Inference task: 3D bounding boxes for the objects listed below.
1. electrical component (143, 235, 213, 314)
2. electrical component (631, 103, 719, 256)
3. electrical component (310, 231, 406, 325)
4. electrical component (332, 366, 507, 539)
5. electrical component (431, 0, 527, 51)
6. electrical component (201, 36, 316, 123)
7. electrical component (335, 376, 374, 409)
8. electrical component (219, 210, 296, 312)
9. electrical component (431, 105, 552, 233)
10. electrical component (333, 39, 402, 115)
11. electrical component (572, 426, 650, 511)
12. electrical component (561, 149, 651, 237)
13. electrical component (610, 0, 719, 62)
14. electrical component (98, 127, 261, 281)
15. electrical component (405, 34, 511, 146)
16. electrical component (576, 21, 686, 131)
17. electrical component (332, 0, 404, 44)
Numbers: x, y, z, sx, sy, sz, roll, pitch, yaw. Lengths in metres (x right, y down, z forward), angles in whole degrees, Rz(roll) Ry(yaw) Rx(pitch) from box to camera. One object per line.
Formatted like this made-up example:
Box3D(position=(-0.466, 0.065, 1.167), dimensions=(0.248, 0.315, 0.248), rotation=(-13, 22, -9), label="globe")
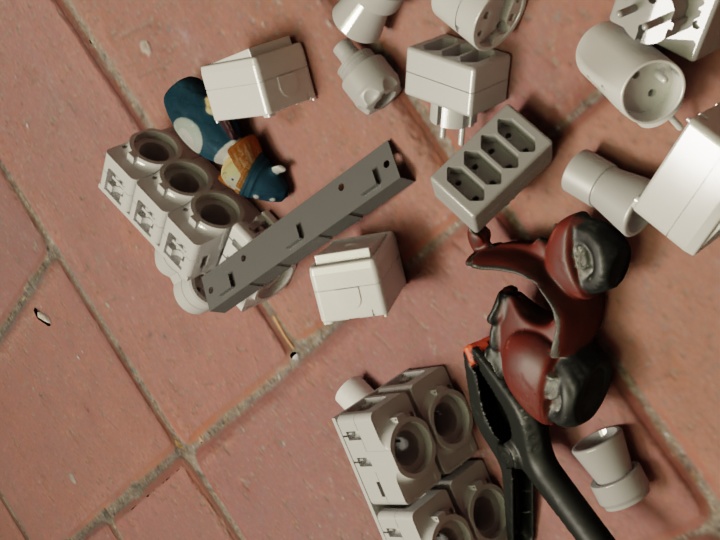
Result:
Box3D(position=(-0.202, -0.015, 1.186), dimensions=(0.074, 0.052, 0.138), rotation=(-25, 92, 50), label="electrical component")
Box3D(position=(0.230, -0.055, 0.705), dimensions=(0.061, 0.062, 0.096), rotation=(43, 137, 20), label="electrical component")
Box3D(position=(0.000, 0.000, 0.958), dimensions=(0.062, 0.096, 0.061), rotation=(-8, 108, 18), label="electrical component")
Box3D(position=(0.064, 0.194, 0.986), dimensions=(0.060, 0.105, 0.186), rotation=(-14, 101, 49), label="electrical component")
Box3D(position=(0.085, -0.195, 0.783), dimensions=(0.047, 0.055, 0.055), rotation=(42, 136, 27), label="electrical component")
Box3D(position=(-0.098, -0.173, 0.980), dimensions=(0.096, 0.062, 0.061), rotation=(2, 113, 46), label="electrical component")
Box3D(position=(0.007, 0.136, 1.064), dimensions=(0.065, 0.044, 0.044), rotation=(43, 137, 28), label="electrical component")
Box3D(position=(-0.104, -0.006, 1.089), dimensions=(0.055, 0.050, 0.089), rotation=(45, 136, 18), label="electrical component")
Box3D(position=(0.103, -0.071, 0.827), dimensions=(0.047, 0.083, 0.075), rotation=(45, 175, 19), label="electrical component")
Box3D(position=(0.002, -0.164, 0.895), dimensions=(0.062, 0.043, 0.043), rotation=(53, 139, 11), label="electrical component")
Box3D(position=(0.203, 0.160, 0.868), dimensions=(0.045, 0.045, 0.055), rotation=(-26, 92, 50), label="electrical component")
Box3D(position=(0.179, -0.059, 0.774), dimensions=(0.065, 0.044, 0.044), rotation=(37, 134, 32), label="electrical component")
Box3D(position=(0.189, -0.164, 0.674), dimensions=(0.066, 0.077, 0.047), rotation=(36, 134, 27), label="electrical component")
Box3D(position=(-0.185, -0.074, 1.105), dimensions=(0.150, 0.089, 0.061), rotation=(44, 137, 19), label="electrical component")
Box3D(position=(0.074, -0.134, 0.834), dimensions=(0.066, 0.047, 0.076), rotation=(27, 129, 34), label="electrical component")
Box3D(position=(0.188, -0.121, 0.713), dimensions=(0.043, 0.077, 0.079), rotation=(-44, 121, 14), label="electrical component")
Box3D(position=(0.009, -0.215, 0.858), dimensions=(0.045, 0.045, 0.055), rotation=(52, 139, 11), label="electrical component")
